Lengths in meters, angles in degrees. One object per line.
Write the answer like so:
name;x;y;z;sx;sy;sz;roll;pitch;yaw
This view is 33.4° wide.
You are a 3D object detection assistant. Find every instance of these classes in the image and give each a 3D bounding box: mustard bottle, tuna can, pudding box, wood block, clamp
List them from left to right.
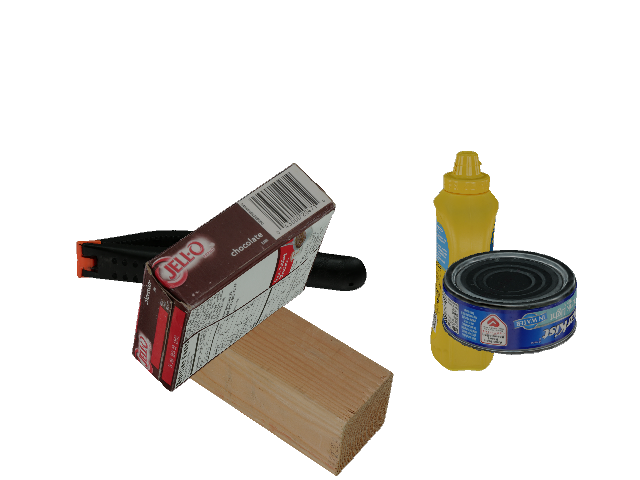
clamp;-0.076;0.013;0.810;0.209;0.036;0.165;-3;12;-21
pudding box;-0.048;0.021;0.585;0.113;0.039;0.090;-35;-20;-33
wood block;-0.036;0.140;1.121;0.206;0.090;0.090;30;48;24
mustard bottle;0.130;0.014;0.966;0.058;0.192;0.096;0;17;4
tuna can;0.121;0.037;0.683;0.086;0.034;0.086;-3;24;1
